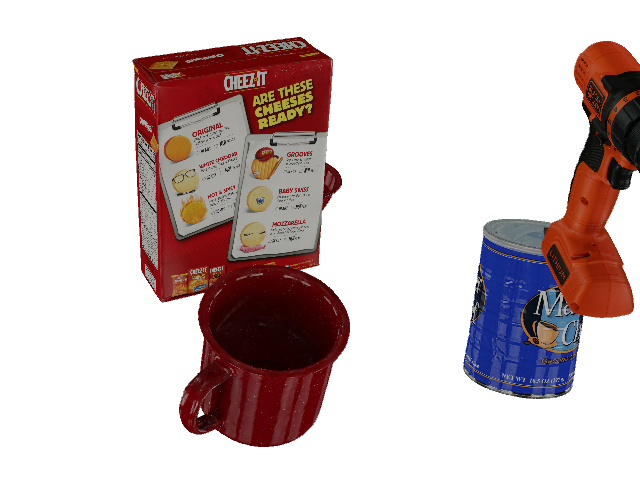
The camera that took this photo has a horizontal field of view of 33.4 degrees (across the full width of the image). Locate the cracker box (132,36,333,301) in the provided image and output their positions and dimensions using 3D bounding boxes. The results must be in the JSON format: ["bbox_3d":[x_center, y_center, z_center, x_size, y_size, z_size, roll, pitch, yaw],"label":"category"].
[{"bbox_3d":[-0.080,-0.065,0.959,0.164,0.214,0.072,-13,34,-25],"label":"cracker box"}]

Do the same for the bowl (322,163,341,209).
[{"bbox_3d":[-0.056,-0.056,1.298,0.162,0.055,0.162,4,26,-2],"label":"bowl"}]

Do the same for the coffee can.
[{"bbox_3d":[0.192,0.060,0.983,0.103,0.140,0.103,5,16,-2],"label":"coffee can"}]

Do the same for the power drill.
[{"bbox_3d":[0.226,-0.036,0.810,0.057,0.188,0.184,2,34,-6],"label":"power drill"}]

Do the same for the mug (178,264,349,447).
[{"bbox_3d":[-0.042,0.081,0.667,0.093,0.082,0.117,35,47,23],"label":"mug"}]
